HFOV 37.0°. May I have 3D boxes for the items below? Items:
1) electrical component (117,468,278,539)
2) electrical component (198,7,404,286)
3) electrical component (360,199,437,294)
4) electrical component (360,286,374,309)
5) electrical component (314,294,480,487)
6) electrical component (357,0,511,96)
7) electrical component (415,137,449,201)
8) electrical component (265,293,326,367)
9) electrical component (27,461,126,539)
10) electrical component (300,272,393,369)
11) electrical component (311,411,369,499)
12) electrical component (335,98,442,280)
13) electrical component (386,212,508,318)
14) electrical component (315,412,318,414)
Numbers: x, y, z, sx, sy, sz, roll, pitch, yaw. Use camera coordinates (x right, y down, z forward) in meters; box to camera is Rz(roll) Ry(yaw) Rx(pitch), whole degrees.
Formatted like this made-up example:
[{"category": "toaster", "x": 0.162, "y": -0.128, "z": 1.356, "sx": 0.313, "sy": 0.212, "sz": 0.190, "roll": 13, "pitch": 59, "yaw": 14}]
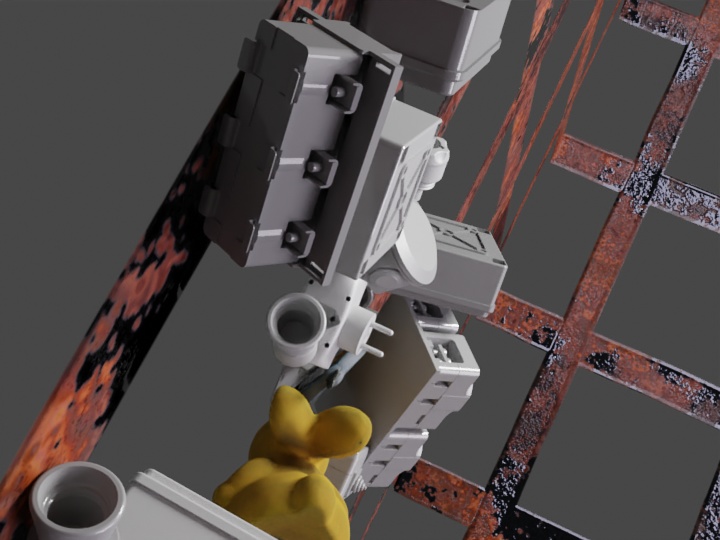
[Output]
[{"category": "electrical component", "x": -0.105, "y": 0.191, "z": 0.660, "sx": 0.056, "sy": 0.109, "sz": 0.108, "roll": -53, "pitch": 164, "yaw": -40}, {"category": "electrical component", "x": -0.033, "y": -0.063, "z": 0.548, "sx": 0.063, "sy": 0.079, "sz": 0.121, "roll": -6, "pitch": 125, "yaw": -43}, {"category": "electrical component", "x": 0.028, "y": -0.022, "z": 0.899, "sx": 0.080, "sy": 0.051, "sz": 0.080, "roll": 40, "pitch": 41, "yaw": -48}, {"category": "electrical component", "x": 0.000, "y": 0.000, "z": 0.938, "sx": 0.065, "sy": 0.044, "sz": 0.044, "roll": -61, "pitch": 170, "yaw": -49}, {"category": "electrical component", "x": 0.035, "y": 0.118, "z": 1.052, "sx": 0.186, "sy": 0.060, "sz": 0.105, "roll": -56, "pitch": -139, "yaw": 35}, {"category": "electrical component", "x": 0.049, "y": -0.164, "z": 0.711, "sx": 0.113, "sy": 0.078, "sz": 0.057, "roll": -48, "pitch": 157, "yaw": -58}, {"category": "electrical component", "x": 0.056, "y": -0.093, "z": 0.996, "sx": 0.043, "sy": 0.043, "sz": 0.062, "roll": -52, "pitch": 164, "yaw": -52}, {"category": "electrical component", "x": -0.049, "y": 0.048, "z": 0.808, "sx": 0.044, "sy": 0.044, "sz": 0.065, "roll": -62, "pitch": 173, "yaw": -21}, {"category": "electrical component", "x": -0.139, "y": 0.128, "z": 0.524, "sx": 0.045, "sy": 0.045, "sz": 0.055, "roll": -53, "pitch": 164, "yaw": -51}, {"category": "electrical component", "x": -0.013, "y": 0.043, "z": 0.861, "sx": 0.077, "sy": 0.079, "sz": 0.043, "roll": -65, "pitch": 170, "yaw": -1}, {"category": "electrical component", "x": -0.034, "y": 0.174, "z": 1.003, "sx": 0.061, "sy": 0.096, "sz": 0.062, "roll": -66, "pitch": 170, "yaw": 1}, {"category": "electrical component", "x": 0.007, "y": -0.063, "z": 0.784, "sx": 0.109, "sy": 0.056, "sz": 0.108, "roll": -44, "pitch": 156, "yaw": -63}, {"category": "electrical component", "x": 0.074, "y": -0.011, "z": 1.015, "sx": 0.108, "sy": 0.109, "sz": 0.056, "roll": -98, "pitch": -156, "yaw": -69}, {"category": "electrical component", "x": -0.038, "y": 0.199, "z": 1.154, "sx": 0.095, "sy": 0.054, "sz": 0.059, "roll": -66, "pitch": 169, "yaw": 5}]
